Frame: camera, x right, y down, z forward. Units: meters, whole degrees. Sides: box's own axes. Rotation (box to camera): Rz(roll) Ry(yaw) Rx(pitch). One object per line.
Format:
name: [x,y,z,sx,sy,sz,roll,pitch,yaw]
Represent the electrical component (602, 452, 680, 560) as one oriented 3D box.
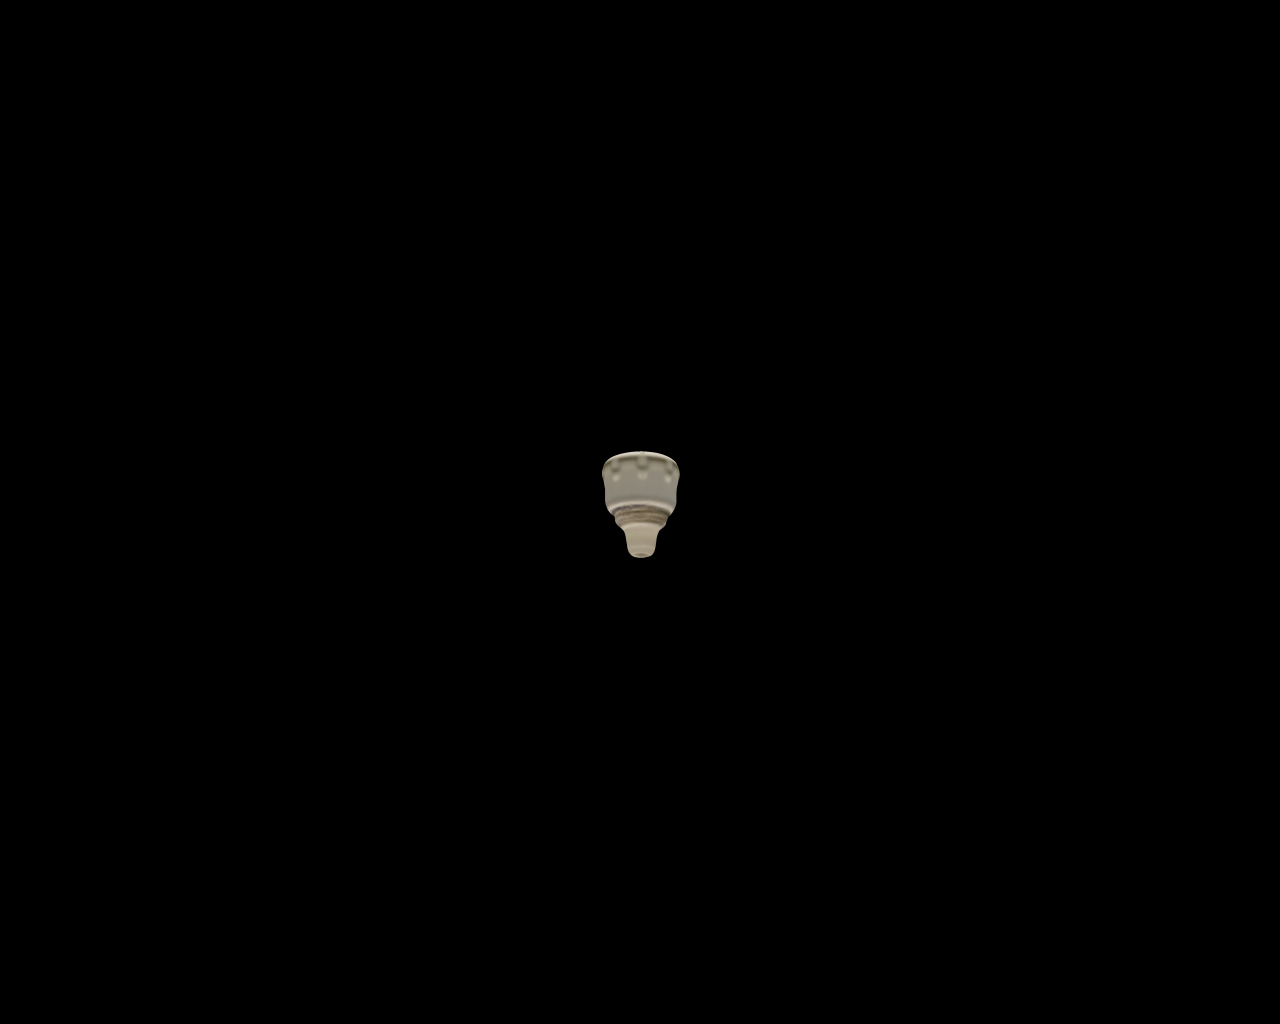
electrical component: [0.001,-0.003,0.650,0.048,0.062,0.048,0,-15,0]
